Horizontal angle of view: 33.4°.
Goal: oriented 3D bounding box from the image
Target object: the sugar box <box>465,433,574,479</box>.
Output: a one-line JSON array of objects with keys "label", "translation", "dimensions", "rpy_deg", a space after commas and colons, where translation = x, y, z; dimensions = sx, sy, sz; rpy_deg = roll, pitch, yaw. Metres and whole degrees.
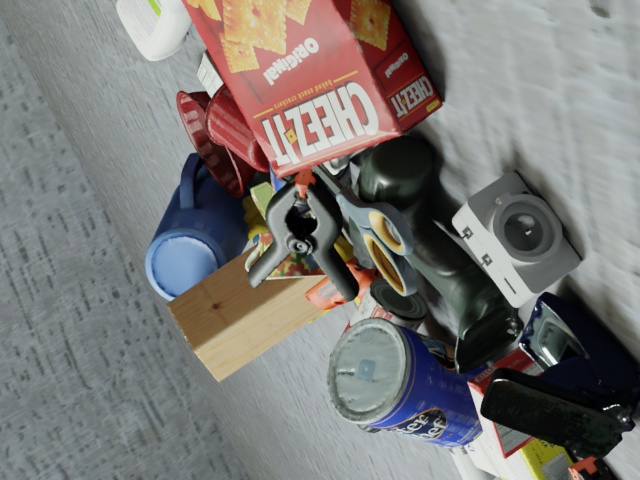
[{"label": "sugar box", "translation": [0.195, 0.207, 1.114], "dimensions": [0.093, 0.048, 0.176], "rpy_deg": [60, 168, -8]}]

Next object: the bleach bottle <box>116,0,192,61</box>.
[{"label": "bleach bottle", "translation": [-0.183, -0.293, 1.280], "dimensions": [0.102, 0.068, 0.251], "rpy_deg": [58, 162, -7]}]

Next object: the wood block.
[{"label": "wood block", "translation": [-0.075, 0.072, 1.344], "dimensions": [0.091, 0.206, 0.090], "rpy_deg": [54, 175, 37]}]

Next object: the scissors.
[{"label": "scissors", "translation": [0.032, -0.040, 0.956], "dimensions": [0.202, 0.016, 0.096], "rpy_deg": [57, 160, 20]}]

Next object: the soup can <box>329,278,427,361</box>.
[{"label": "soup can", "translation": [0.061, 0.100, 1.119], "dimensions": [0.069, 0.068, 0.102], "rpy_deg": [47, 123, 34]}]

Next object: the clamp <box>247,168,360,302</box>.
[{"label": "clamp", "translation": [-0.007, 0.001, 1.093], "dimensions": [0.172, 0.120, 0.039], "rpy_deg": [104, 174, -47]}]

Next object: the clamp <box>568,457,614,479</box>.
[{"label": "clamp", "translation": [0.283, 0.296, 1.026], "dimensions": [0.210, 0.036, 0.165], "rpy_deg": [63, 165, -9]}]

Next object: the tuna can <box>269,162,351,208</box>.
[{"label": "tuna can", "translation": [-0.010, -0.077, 1.117], "dimensions": [0.086, 0.086, 0.034], "rpy_deg": [49, 161, 29]}]

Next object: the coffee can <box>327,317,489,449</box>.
[{"label": "coffee can", "translation": [0.091, 0.142, 1.048], "dimensions": [0.140, 0.103, 0.103], "rpy_deg": [23, -169, -40]}]

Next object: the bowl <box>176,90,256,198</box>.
[{"label": "bowl", "translation": [-0.125, -0.137, 1.407], "dimensions": [0.162, 0.055, 0.162], "rpy_deg": [51, 163, 22]}]

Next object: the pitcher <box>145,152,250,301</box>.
[{"label": "pitcher", "translation": [-0.167, -0.012, 1.473], "dimensions": [0.149, 0.145, 0.242], "rpy_deg": [38, -163, -9]}]

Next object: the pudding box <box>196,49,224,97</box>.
[{"label": "pudding box", "translation": [-0.104, -0.178, 1.298], "dimensions": [0.113, 0.039, 0.090], "rpy_deg": [59, 165, 2]}]

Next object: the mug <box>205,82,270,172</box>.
[{"label": "mug", "translation": [-0.062, -0.125, 1.202], "dimensions": [0.082, 0.093, 0.117], "rpy_deg": [40, -172, 36]}]

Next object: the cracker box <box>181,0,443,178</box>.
[{"label": "cracker box", "translation": [-0.019, -0.172, 0.888], "dimensions": [0.164, 0.072, 0.213], "rpy_deg": [-15, 107, 49]}]

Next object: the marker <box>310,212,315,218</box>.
[{"label": "marker", "translation": [0.015, -0.006, 1.299], "dimensions": [0.121, 0.020, 0.020], "rpy_deg": [57, 165, 3]}]

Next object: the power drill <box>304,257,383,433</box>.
[{"label": "power drill", "translation": [0.063, 0.118, 1.212], "dimensions": [0.185, 0.057, 0.188], "rpy_deg": [-40, 81, 43]}]

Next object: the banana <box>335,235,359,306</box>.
[{"label": "banana", "translation": [0.043, 0.062, 1.272], "dimensions": [0.198, 0.070, 0.037], "rpy_deg": [68, -155, -12]}]

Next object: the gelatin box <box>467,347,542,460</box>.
[{"label": "gelatin box", "translation": [0.181, 0.148, 0.986], "dimensions": [0.030, 0.073, 0.089], "rpy_deg": [37, 155, 54]}]

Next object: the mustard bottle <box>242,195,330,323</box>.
[{"label": "mustard bottle", "translation": [-0.048, 0.018, 1.465], "dimensions": [0.192, 0.058, 0.096], "rpy_deg": [55, 162, 11]}]

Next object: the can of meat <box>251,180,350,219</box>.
[{"label": "can of meat", "translation": [-0.021, -0.057, 1.191], "dimensions": [0.057, 0.083, 0.102], "rpy_deg": [60, 165, -5]}]
